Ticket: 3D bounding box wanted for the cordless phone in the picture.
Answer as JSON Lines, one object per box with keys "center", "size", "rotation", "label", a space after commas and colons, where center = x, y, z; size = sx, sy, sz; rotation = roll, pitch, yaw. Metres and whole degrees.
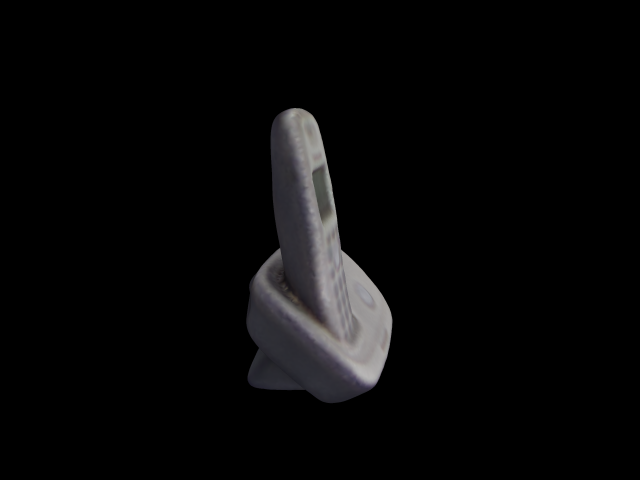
{"center": [0.004, 0.001, 0.400], "size": [0.094, 0.185, 0.148], "rotation": [3, 15, 10], "label": "cordless phone"}
